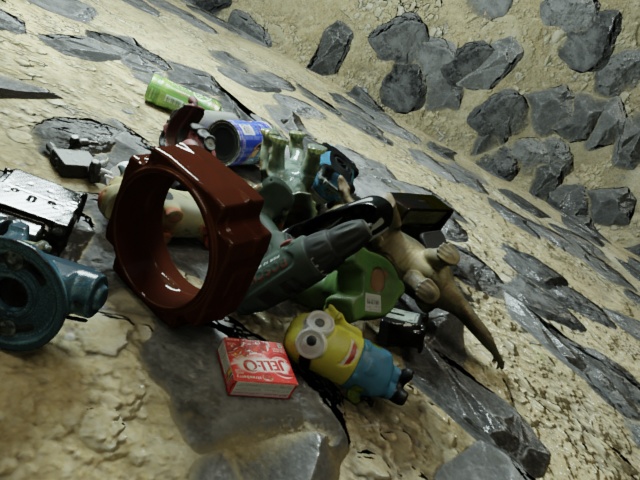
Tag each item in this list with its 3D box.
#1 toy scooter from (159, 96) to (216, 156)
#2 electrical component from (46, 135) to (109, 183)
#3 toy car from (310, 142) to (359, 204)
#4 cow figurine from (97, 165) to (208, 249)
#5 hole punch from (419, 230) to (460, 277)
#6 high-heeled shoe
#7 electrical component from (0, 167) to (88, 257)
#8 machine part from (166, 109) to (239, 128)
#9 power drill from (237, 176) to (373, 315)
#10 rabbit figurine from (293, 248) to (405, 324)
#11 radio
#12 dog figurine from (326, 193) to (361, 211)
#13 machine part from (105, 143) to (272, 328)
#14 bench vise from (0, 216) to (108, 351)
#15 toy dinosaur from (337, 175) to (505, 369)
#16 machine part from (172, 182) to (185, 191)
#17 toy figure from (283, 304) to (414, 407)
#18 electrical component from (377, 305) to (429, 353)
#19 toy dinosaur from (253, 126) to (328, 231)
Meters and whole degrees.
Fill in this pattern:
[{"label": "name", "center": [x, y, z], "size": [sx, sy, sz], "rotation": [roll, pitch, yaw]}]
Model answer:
[{"label": "toy scooter", "center": [-0.258, -0.206, 1.076], "size": [0.075, 0.135, 0.184], "rotation": [2, 37, -49]}, {"label": "electrical component", "center": [-0.399, -0.136, 0.891], "size": [0.078, 0.045, 0.102], "rotation": [3, 35, -47]}, {"label": "toy car", "center": [0.016, -0.129, 1.155], "size": [0.109, 0.103, 0.162], "rotation": [35, 32, -21]}, {"label": "cow figurine", "center": [-0.251, -0.052, 0.844], "size": [0.195, 0.085, 0.127], "rotation": [6, 31, -47]}, {"label": "hole punch", "center": [0.240, 0.049, 1.206], "size": [0.142, 0.092, 0.116], "rotation": [-3, 67, -55]}, {"label": "high-heeled shoe", "center": [-0.002, -0.003, 0.844], "size": [0.145, 0.249, 0.086], "rotation": [10, 57, -81]}, {"label": "electrical component", "center": [-0.379, -0.032, 0.697], "size": [0.115, 0.058, 0.134], "rotation": [18, 26, -19]}, {"label": "machine part", "center": [-0.265, -0.264, 1.250], "size": [0.079, 0.079, 0.243], "rotation": [40, 26, 22]}, {"label": "power drill", "center": [-0.048, -0.005, 0.800], "size": [0.085, 0.232, 0.207], "rotation": [44, 13, -47]}, {"label": "rabbit figurine", "center": [0.035, 0.066, 0.847], "size": [0.159, 0.121, 0.170], "rotation": [1, -6, -45]}, {"label": "radio", "center": [0.209, -0.039, 1.265], "size": [0.229, 0.131, 0.073], "rotation": [-2, 39, -50]}, {"label": "dog figurine", "center": [0.039, -0.047, 1.163], "size": [0.172, 0.121, 0.191], "rotation": [16, 13, -34]}, {"label": "machine part", "center": [-0.175, -0.005, 0.688], "size": [0.202, 0.201, 0.087], "rotation": [40, 29, 22]}, {"label": "bench vise", "center": [-0.341, 0.042, 0.519], "size": [0.224, 0.128, 0.241], "rotation": [28, 17, -3]}, {"label": "toy dinosaur", "center": [0.186, 0.061, 0.985], "size": [0.471, 0.105, 0.198], "rotation": [49, -7, 8]}, {"label": "machine part", "center": [-0.227, -0.097, 0.963], "size": [0.084, 0.039, 0.139], "rotation": [25, -8, -24]}, {"label": "toy figure", "center": [0.034, 0.165, 0.732], "size": [0.180, 0.089, 0.082], "rotation": [30, 39, -7]}, {"label": "electrical component", "center": [0.120, 0.142, 0.903], "size": [0.119, 0.047, 0.075], "rotation": [8, 19, 12]}, {"label": "toy dinosaur", "center": [-0.074, -0.122, 1.098], "size": [0.131, 0.192, 0.405], "rotation": [11, 16, -9]}]
